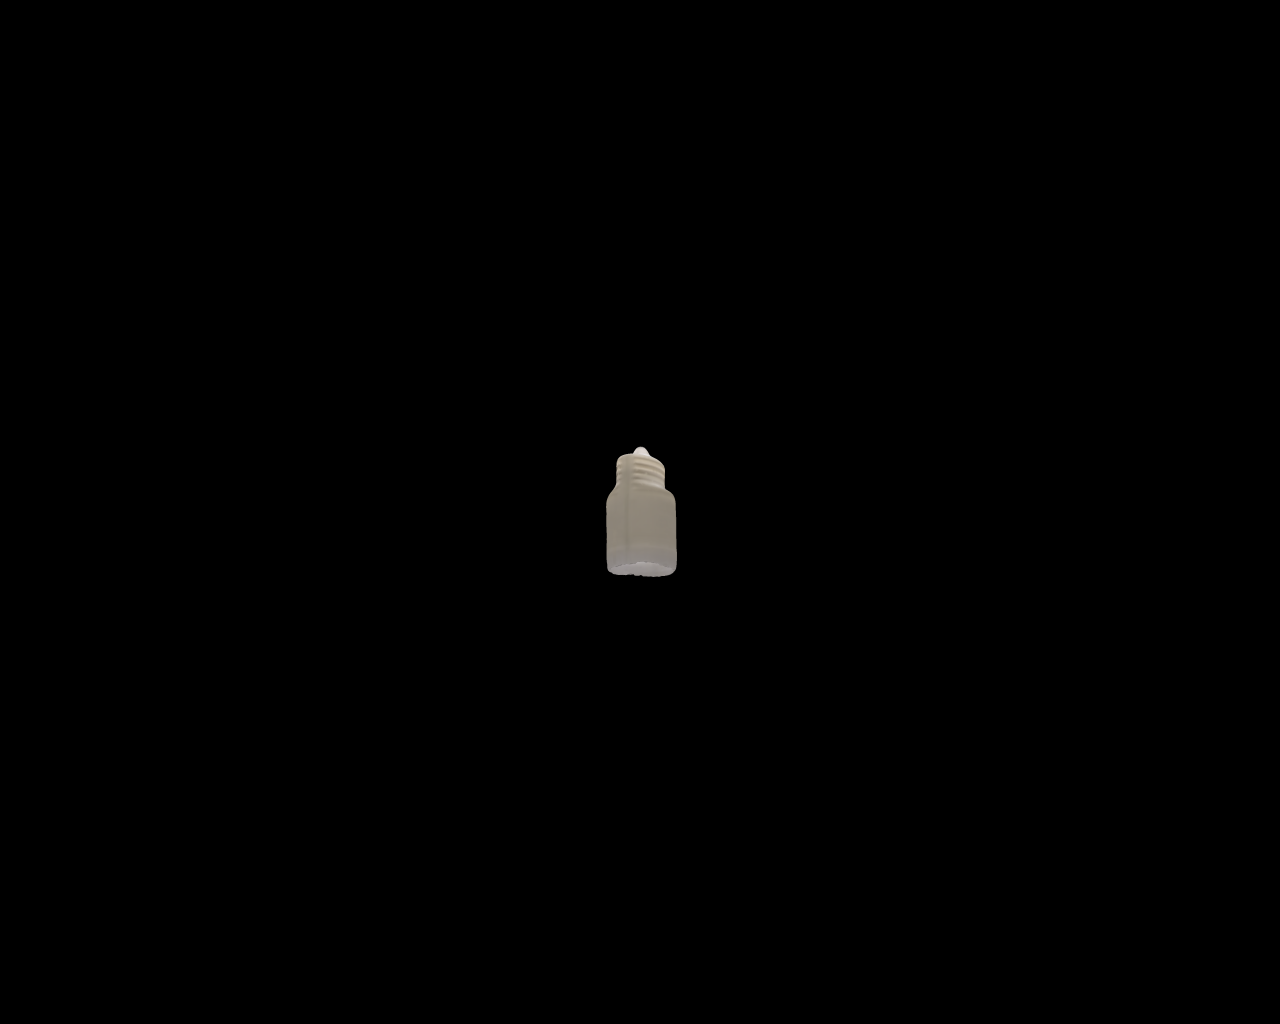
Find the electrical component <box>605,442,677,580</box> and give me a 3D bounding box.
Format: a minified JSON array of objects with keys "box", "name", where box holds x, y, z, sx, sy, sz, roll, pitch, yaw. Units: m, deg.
[{"box":[0.001,-0.003,0.650,0.043,0.081,0.043,0,-14,0],"name":"electrical component"}]
